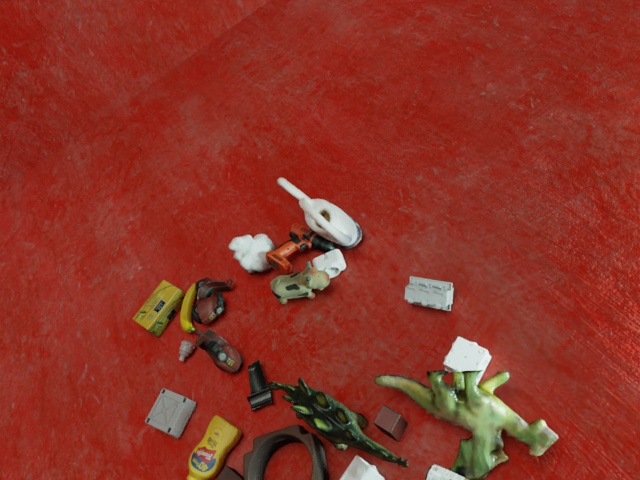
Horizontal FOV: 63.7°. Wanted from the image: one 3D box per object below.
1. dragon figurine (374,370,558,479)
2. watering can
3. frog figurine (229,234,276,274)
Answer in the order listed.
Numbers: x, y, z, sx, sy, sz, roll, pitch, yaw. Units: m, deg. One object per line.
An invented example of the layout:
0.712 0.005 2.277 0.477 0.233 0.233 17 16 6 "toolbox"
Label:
0.326 0.423 1.189 0.408 0.121 0.246 -12 72 28 "dragon figurine"
0.005 -0.084 1.666 0.103 0.222 0.353 -50 48 8 "watering can"
-0.222 0.034 1.717 0.124 0.156 0.139 24 69 35 "frog figurine"
